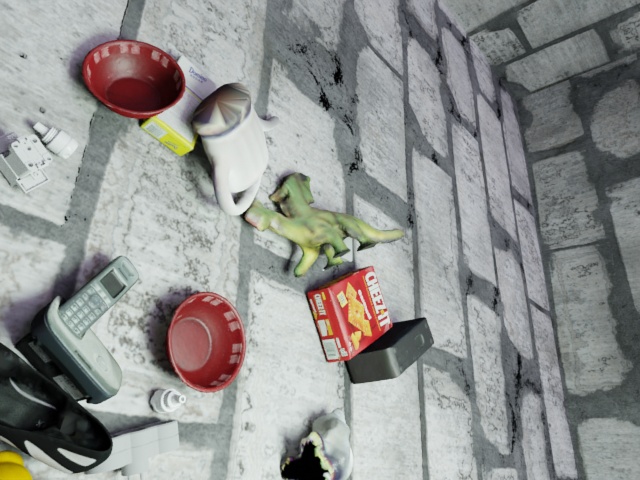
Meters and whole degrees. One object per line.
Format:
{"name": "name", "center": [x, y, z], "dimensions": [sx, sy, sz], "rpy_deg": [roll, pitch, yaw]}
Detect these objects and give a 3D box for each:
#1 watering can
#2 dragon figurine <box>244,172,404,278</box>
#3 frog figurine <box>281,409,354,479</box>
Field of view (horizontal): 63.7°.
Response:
{"name": "watering can", "center": [-0.153, -0.211, 1.020], "dimensions": [0.219, 0.104, 0.356], "rpy_deg": [75, 19, -45]}
{"name": "dragon figurine", "center": [0.003, -0.057, 1.141], "dimensions": [0.413, 0.120, 0.245], "rpy_deg": [-15, 69, -45]}
{"name": "frog figurine", "center": [0.019, 0.404, 0.987], "dimensions": [0.160, 0.123, 0.136], "rpy_deg": [-1, 110, -62]}
